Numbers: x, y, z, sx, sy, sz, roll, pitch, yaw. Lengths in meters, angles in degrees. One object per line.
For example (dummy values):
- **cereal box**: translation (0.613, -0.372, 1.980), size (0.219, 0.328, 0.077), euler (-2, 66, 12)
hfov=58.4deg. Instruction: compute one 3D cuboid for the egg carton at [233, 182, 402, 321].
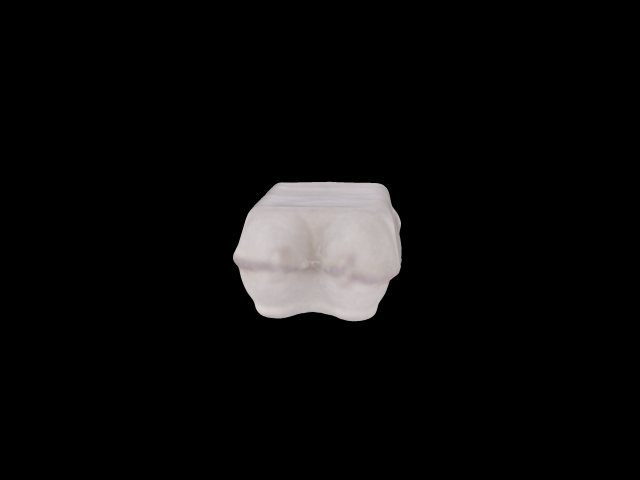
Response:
- **egg carton**: translation (0.004, 0.001, 0.400), size (0.107, 0.069, 0.150), euler (1, 15, 4)
